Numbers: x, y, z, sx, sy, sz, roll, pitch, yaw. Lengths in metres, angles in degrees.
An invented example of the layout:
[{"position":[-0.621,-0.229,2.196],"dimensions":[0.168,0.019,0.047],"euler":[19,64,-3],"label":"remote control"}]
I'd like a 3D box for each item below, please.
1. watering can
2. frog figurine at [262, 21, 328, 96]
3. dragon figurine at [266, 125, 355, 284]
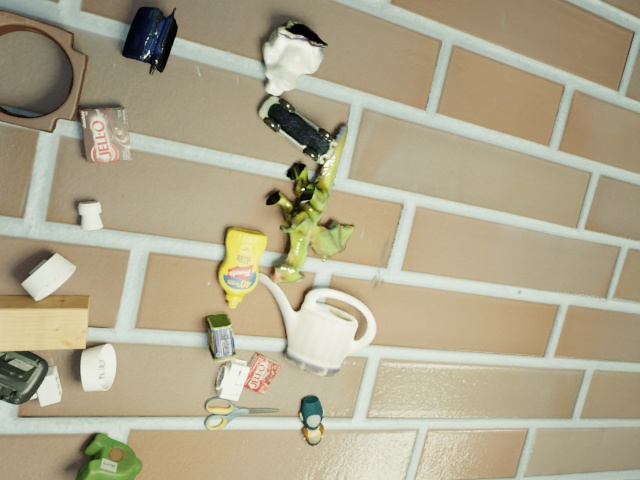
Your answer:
[{"position":[-0.030,0.220,1.318],"dimensions":[0.347,0.105,0.223],"euler":[20,96,-10],"label":"watering can"},{"position":[-0.068,-0.410,1.183],"dimensions":[0.137,0.125,0.156],"euler":[0,138,-31],"label":"frog figurine"},{"position":[0.004,-0.065,1.285],"dimensions":[0.414,0.123,0.238],"euler":[-52,133,-15],"label":"dragon figurine"}]
